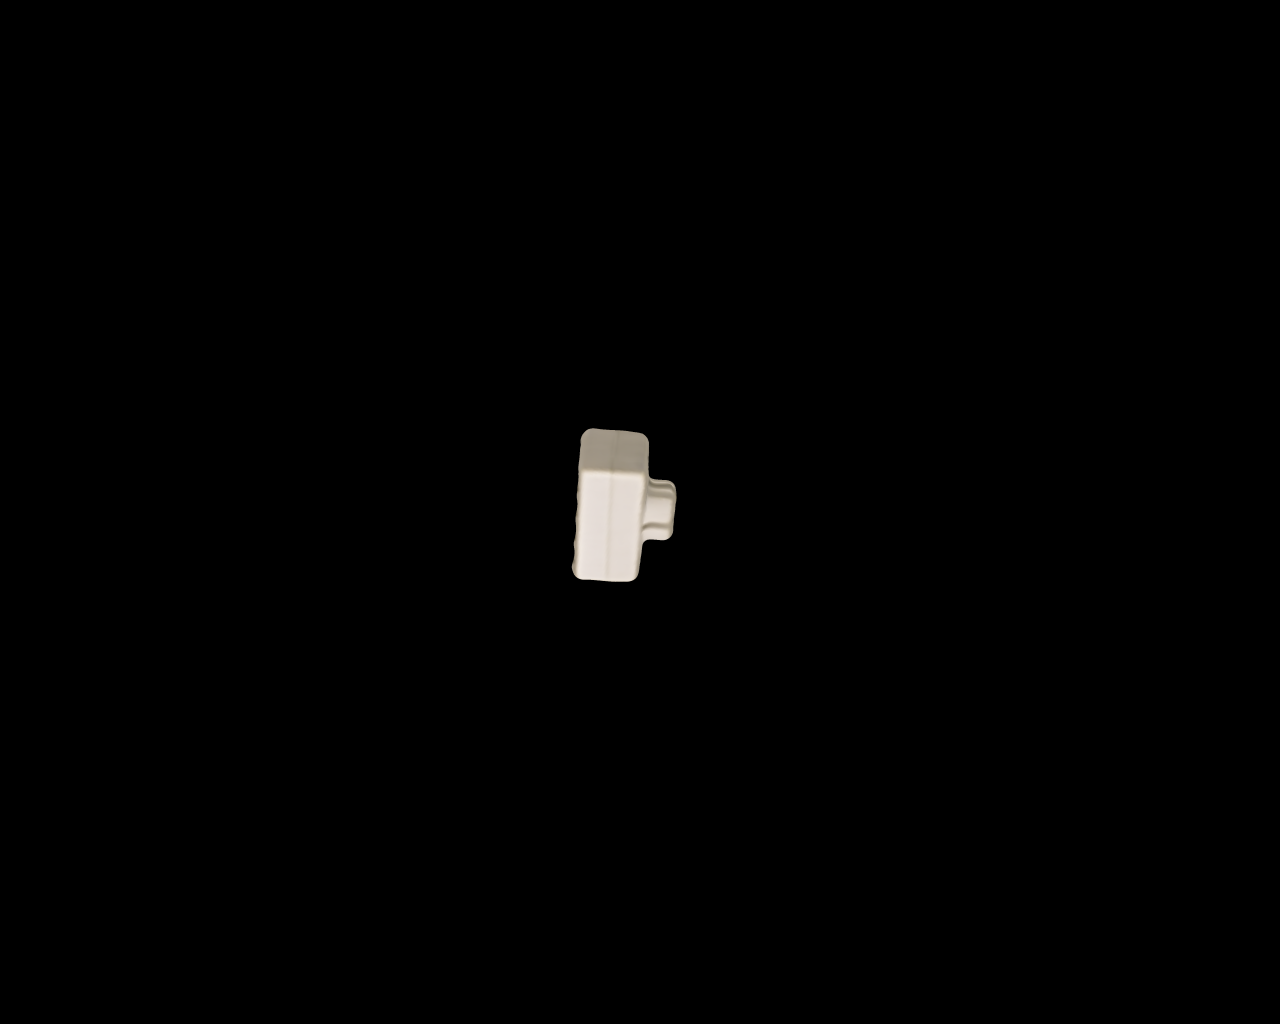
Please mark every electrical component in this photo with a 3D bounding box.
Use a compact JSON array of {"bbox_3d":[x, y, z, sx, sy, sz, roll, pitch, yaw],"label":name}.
[{"bbox_3d":[0.001,-0.003,0.650,0.076,0.083,0.047,3,36,-2],"label":"electrical component"}]
